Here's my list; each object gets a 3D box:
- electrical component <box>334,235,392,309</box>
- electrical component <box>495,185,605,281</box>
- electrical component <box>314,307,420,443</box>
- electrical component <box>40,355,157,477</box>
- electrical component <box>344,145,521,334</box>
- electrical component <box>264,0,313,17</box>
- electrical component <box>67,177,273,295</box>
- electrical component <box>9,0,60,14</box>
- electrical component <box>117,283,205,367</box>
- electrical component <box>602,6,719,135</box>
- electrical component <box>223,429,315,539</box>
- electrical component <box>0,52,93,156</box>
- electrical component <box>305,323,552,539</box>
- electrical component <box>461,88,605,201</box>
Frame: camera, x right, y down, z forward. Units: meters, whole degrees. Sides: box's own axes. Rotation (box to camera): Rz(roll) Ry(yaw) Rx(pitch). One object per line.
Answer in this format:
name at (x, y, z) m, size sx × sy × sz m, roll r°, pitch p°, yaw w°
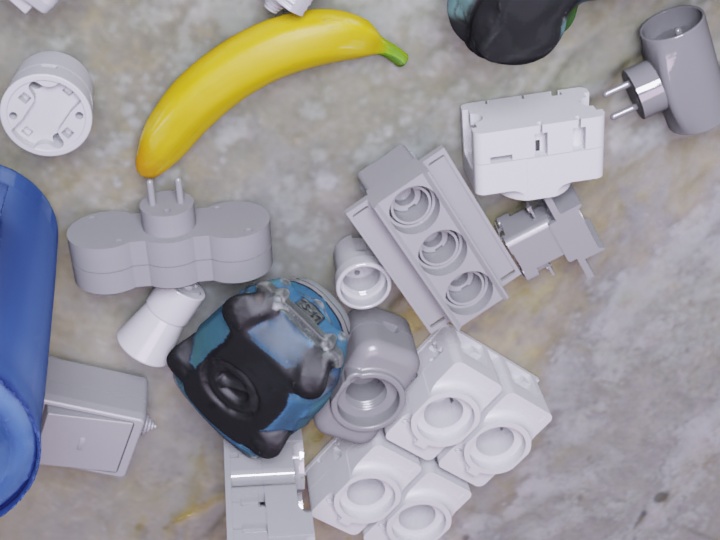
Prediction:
electrical component at (0.000, 0.000, 0.783) m, size 0.040 × 0.046 × 0.040 m, roll -4°, pitch 123°, yaw -6°
electrical component at (0.137, -0.028, 0.789) m, size 0.064 × 0.042 × 0.081 m, roll -28°, pitch 122°, yaw 11°
electrical component at (0.003, 0.084, 0.829) m, size 0.054 × 0.059 × 0.095 m, roll 21°, pitch 117°, yaw -20°
electrical component at (-0.202, 0.115, 0.816) m, size 0.096 × 0.061 × 0.061 m, roll 15°, pitch 119°, yaw -17°
electrical component at (0.050, -0.025, 0.761) m, size 0.079 × 0.063 × 0.121 m, roll -34°, pitch 121°, yaw 3°
electrical component at (-0.033, -0.192, 0.656) m, size 0.043 × 0.043 × 0.081 m, roll 29°, pitch 114°, yaw -24°
electrical component at (-0.131, -0.030, 0.739) m, size 0.138 × 0.052 × 0.073 m, roll -5°, pitch 123°, yaw -7°
electrical component at (-0.194, -0.193, 0.620) m, size 0.096 × 0.061 × 0.061 m, roll 35°, pitch 112°, yaw -26°
electrical component at (-0.143, 0.033, 0.786) m, size 0.044 × 0.044 × 0.065 m, roll 28°, pitch 110°, yaw -24°
electrical component at (0.205, -0.128, 0.734) m, size 0.079 × 0.043 × 0.077 m, roll -24°, pitch 123°, yaw 7°
electrical component at (-0.071, 0.196, 0.813) m, size 0.060 × 0.186 × 0.105 m, roll -2°, pitch 123°, yaw -8°
electrical component at (-0.197, -0.107, 0.683) m, size 0.055 × 0.047 × 0.055 m, roll -4°, pitch 123°, yaw -6°
electrical component at (0.053, 0.145, 0.876) m, size 0.105 × 0.060 × 0.186 m, roll 31°, pitch 113°, yaw -25°
electrical component at (0.119, -0.085, 0.744) m, size 0.089 × 0.050 × 0.055 m, roll -9°, pitch 123°, yaw -3°
